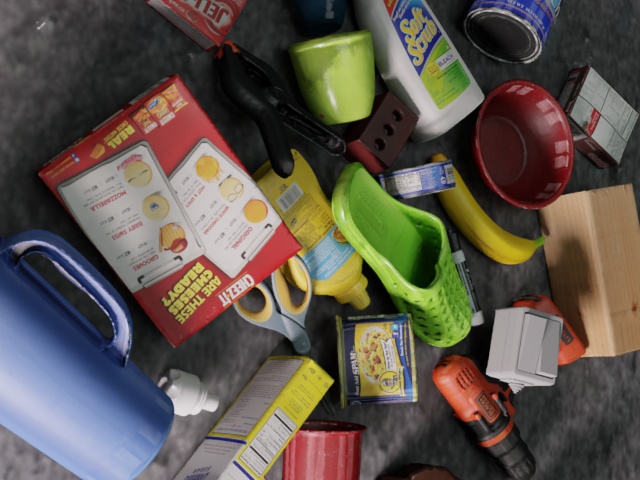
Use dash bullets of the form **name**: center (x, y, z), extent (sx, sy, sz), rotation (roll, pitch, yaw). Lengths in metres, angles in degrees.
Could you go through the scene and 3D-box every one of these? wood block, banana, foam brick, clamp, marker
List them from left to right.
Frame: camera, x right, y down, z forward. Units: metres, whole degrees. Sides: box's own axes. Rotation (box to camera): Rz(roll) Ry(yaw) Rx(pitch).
- **clamp**: center (-0.045, -0.142, 1.138), extent (0.120, 0.039, 0.171), rotation (-11, 65, -55)
- **foam brick**: center (0.065, -0.122, 1.221), extent (0.053, 0.051, 0.078), rotation (40, 66, -21)
- **marker**: center (0.172, 0.044, 1.287), extent (0.020, 0.020, 0.121), rotation (-20, 95, -32)
- **banana**: center (0.197, -0.025, 1.303), extent (0.197, 0.037, 0.069), rotation (37, 49, -24)
- **wood block**: center (0.353, 0.039, 1.356), extent (0.090, 0.090, 0.206), rotation (-9, 89, -33)

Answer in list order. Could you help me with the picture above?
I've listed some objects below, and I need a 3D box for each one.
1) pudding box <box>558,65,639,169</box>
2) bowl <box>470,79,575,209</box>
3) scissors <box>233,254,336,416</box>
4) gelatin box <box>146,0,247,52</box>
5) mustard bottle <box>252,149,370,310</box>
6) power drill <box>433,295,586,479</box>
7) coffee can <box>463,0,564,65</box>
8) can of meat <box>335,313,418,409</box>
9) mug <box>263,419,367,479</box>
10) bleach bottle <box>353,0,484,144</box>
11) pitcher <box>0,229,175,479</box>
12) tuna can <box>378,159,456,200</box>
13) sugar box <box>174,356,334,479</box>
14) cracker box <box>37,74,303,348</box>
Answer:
- **pudding box**: center (0.366, -0.163, 1.418), extent (0.113, 0.039, 0.090), rotation (38, 65, -24)
- **bowl**: center (0.240, -0.115, 1.325), extent (0.161, 0.055, 0.162), rotation (4, 82, -31)
- **scissors**: center (-0.040, 0.108, 1.141), extent (0.096, 0.016, 0.202), rotation (-9, 109, -9)
- **gelatin box**: center (-0.128, -0.256, 1.132), extent (0.089, 0.030, 0.073), rotation (37, 68, -23)
- **mustard bottle**: center (-0.008, 0.001, 1.159), extent (0.096, 0.058, 0.191), rotation (-47, 108, -25)
- **power drill**: center (0.241, 0.172, 1.291), extent (0.187, 0.057, 0.184), rotation (-44, 107, -27)
- **coffee can**: center (0.252, -0.305, 1.327), extent (0.102, 0.103, 0.140), rotation (37, 68, -23)
- **can of meat**: center (0.061, 0.130, 1.165), extent (0.084, 0.057, 0.102), rotation (-4, 86, 1)
- **mug**: center (-0.010, 0.234, 1.118), extent (0.117, 0.093, 0.081), rotation (3, 87, -15)
- **bleach bottle**: center (0.089, -0.244, 1.246), extent (0.102, 0.068, 0.251), rotation (-40, 103, -29)
- **pitcher**: center (-0.241, 0.110, 0.959), extent (0.242, 0.149, 0.145), rotation (45, 58, -23)
- **tuna can**: center (0.112, -0.068, 1.224), extent (0.085, 0.086, 0.034), rotation (-14, 93, -32)
- **sugar box**: center (-0.069, 0.196, 1.079), extent (0.048, 0.093, 0.176), rotation (45, 65, -19)
- **cracker box**: center (-0.147, -0.030, 1.048), extent (0.164, 0.072, 0.213), rotation (-38, 106, -8)
